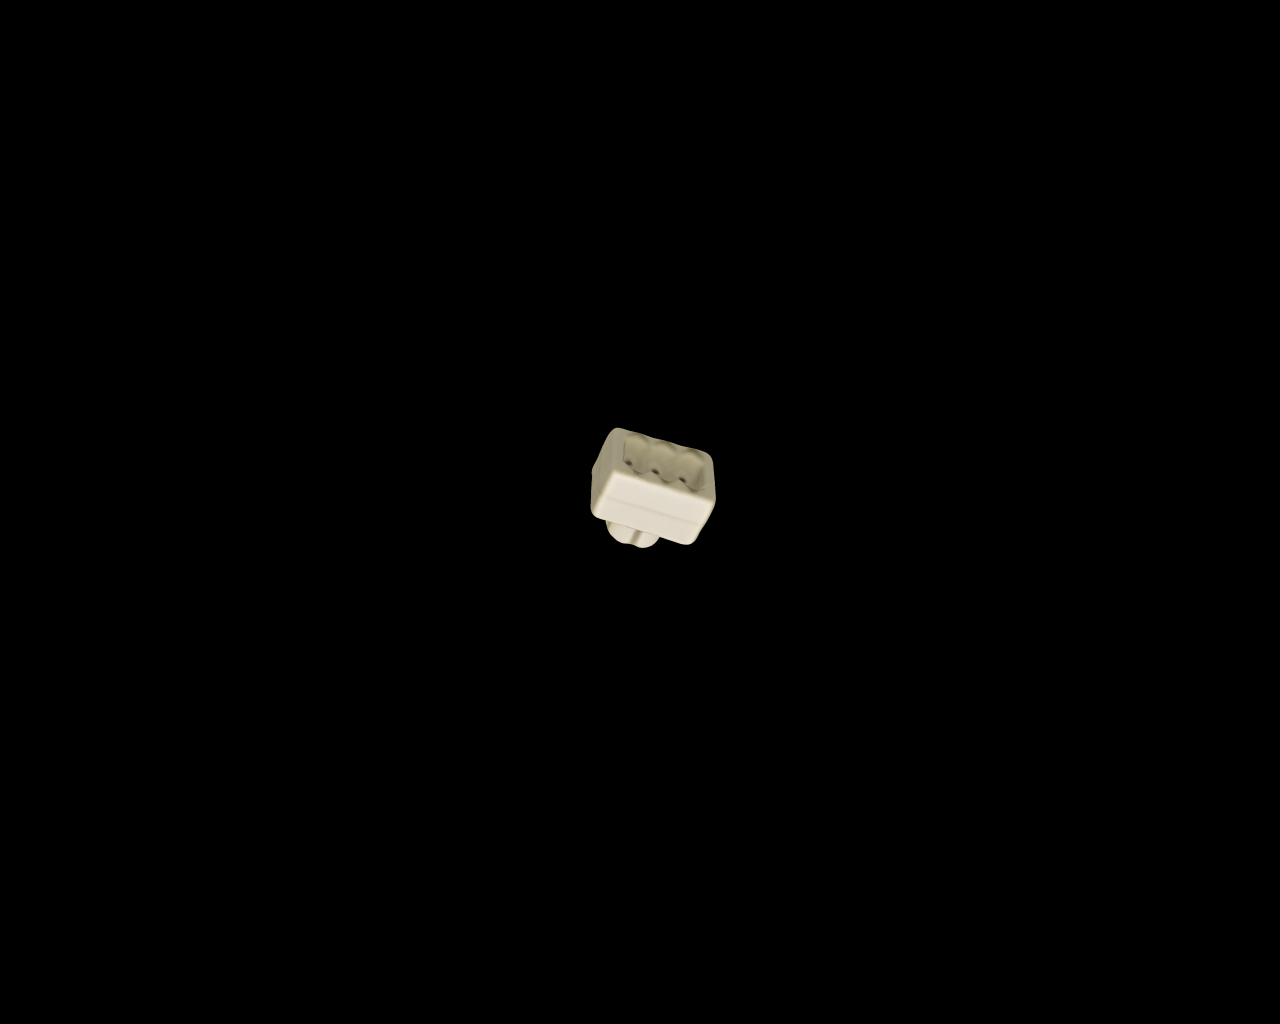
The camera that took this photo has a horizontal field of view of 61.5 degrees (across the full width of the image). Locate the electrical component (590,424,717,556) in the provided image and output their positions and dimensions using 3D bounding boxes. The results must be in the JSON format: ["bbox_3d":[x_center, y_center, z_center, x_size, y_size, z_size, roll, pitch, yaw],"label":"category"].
[{"bbox_3d":[0.001,-0.003,0.650,0.066,0.076,0.047,17,39,-14],"label":"electrical component"}]
